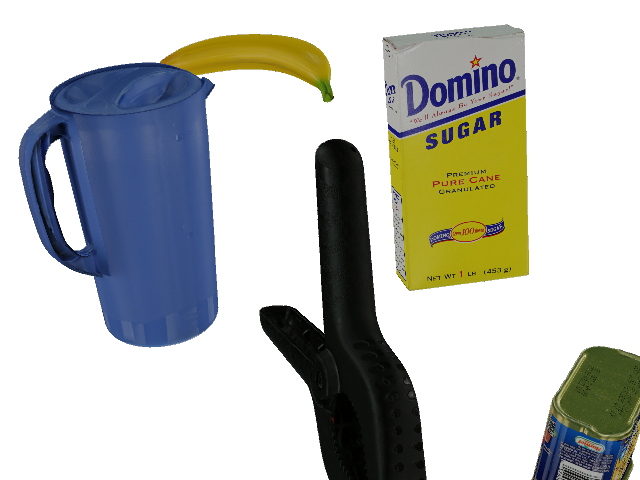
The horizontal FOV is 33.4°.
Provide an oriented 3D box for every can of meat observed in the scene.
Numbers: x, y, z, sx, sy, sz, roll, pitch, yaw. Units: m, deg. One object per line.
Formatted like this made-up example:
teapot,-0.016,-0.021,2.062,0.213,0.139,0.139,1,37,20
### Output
can of meat,0.180,0.129,0.707,0.057,0.084,0.101,20,33,22

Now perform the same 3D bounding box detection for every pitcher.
pitcher,-0.166,-0.026,0.955,0.149,0.243,0.145,-1,27,5

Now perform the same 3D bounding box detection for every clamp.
clamp,0.016,0.062,0.561,0.036,0.165,0.210,-4,46,-20

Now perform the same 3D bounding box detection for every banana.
banana,-0.069,-0.187,1.104,0.198,0.037,0.069,10,44,20

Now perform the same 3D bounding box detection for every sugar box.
sugar box,0.097,-0.058,0.751,0.093,0.176,0.048,-8,21,-7
